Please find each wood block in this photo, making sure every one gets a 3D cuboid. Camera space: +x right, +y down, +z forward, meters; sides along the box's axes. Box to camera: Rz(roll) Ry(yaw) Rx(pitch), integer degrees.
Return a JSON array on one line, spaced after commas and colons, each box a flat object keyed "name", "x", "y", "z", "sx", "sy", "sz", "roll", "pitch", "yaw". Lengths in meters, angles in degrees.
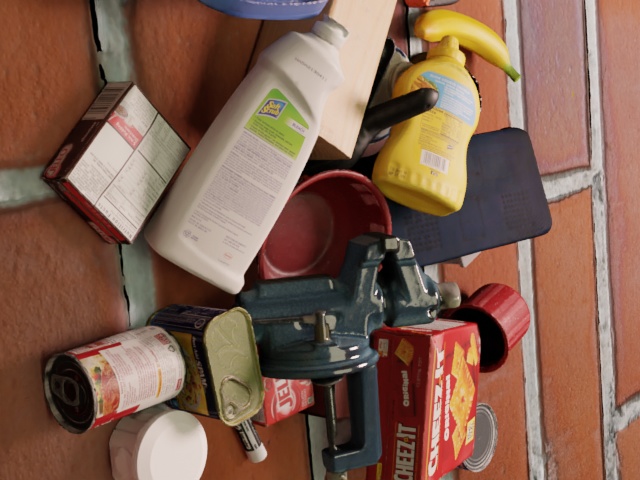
[{"name": "wood block", "x": 0.000, "y": -0.190, "z": 1.056, "sx": 0.090, "sy": 0.091, "sz": 0.206, "roll": 32, "pitch": 68, "yaw": -45}]

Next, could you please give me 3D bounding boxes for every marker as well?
[{"name": "marker", "x": -0.081, "y": 0.165, "z": 1.038, "sx": 0.020, "sy": 0.020, "sz": 0.121, "roll": -43, "pitch": 123, "yaw": -38}]

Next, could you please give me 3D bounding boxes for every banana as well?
[{"name": "banana", "x": 0.171, "y": -0.243, "z": 1.272, "sx": 0.197, "sy": 0.070, "sz": 0.037, "roll": 11, "pitch": 126, "yaw": -43}]

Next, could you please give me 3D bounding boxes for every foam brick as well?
[{"name": "foam brick", "x": 0.020, "y": 0.158, "z": 1.127, "sx": 0.078, "sy": 0.053, "sz": 0.051, "roll": 3, "pitch": 90, "yaw": -49}]

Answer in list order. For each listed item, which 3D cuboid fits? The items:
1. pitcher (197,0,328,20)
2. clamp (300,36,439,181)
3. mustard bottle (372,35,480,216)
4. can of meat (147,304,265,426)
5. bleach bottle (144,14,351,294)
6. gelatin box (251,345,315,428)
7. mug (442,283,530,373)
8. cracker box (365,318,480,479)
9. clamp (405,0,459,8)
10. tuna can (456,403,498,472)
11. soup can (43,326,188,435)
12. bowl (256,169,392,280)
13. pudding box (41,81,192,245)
[{"name": "pitcher", "x": -0.107, "y": -0.255, "z": 0.895, "sx": 0.242, "sy": 0.149, "sz": 0.145, "roll": -16, "pitch": 110, "yaw": -44}, {"name": "clamp", "x": 0.042, "y": -0.118, "z": 1.073, "sx": 0.039, "sy": 0.120, "sz": 0.171, "roll": 33, "pitch": 100, "yaw": -35}, {"name": "mustard bottle", "x": 0.117, "y": -0.127, "z": 1.107, "sx": 0.096, "sy": 0.058, "sz": 0.191, "roll": 21, "pitch": 69, "yaw": -19}, {"name": "can of meat", "x": -0.104, "y": 0.109, "z": 0.959, "sx": 0.057, "sy": 0.084, "sz": 0.102, "roll": -25, "pitch": 111, "yaw": -45}, {"name": "bleach bottle", "x": -0.049, "y": -0.081, "z": 0.942, "sx": 0.102, "sy": 0.068, "sz": 0.251, "roll": 31, "pitch": 96, "yaw": -31}, {"name": "gelatin box", "x": -0.043, "y": 0.134, "z": 1.071, "sx": 0.073, "sy": 0.030, "sz": 0.089, "roll": -16, "pitch": 104, "yaw": -47}, {"name": "mug", "x": 0.204, "y": 0.113, "z": 1.317, "sx": 0.081, "sy": 0.093, "sz": 0.117, "roll": -34, "pitch": 148, "yaw": -48}, {"name": "cracker box", "x": 0.119, "y": 0.175, "z": 1.182, "sx": 0.213, "sy": 0.072, "sz": 0.164, "roll": 2, "pitch": 91, "yaw": -69}, {"name": "clamp", "x": 0.165, "y": -0.341, "z": 1.275, "sx": 0.164, "sy": 0.036, "sz": 0.209, "roll": 49, "pitch": 58, "yaw": -38}, {"name": "tuna can", "x": 0.186, "y": 0.245, "z": 1.336, "sx": 0.085, "sy": 0.034, "sz": 0.086, "roll": -4, "pitch": 95, "yaw": -49}, {"name": "soup can", "x": -0.170, "y": 0.115, "z": 0.897, "sx": 0.102, "sy": 0.069, "sz": 0.068, "roll": -15, "pitch": 104, "yaw": -48}, {"name": "bowl", "x": -0.007, "y": 0.001, "z": 1.066, "sx": 0.161, "sy": 0.055, "sz": 0.162, "roll": -15, "pitch": 116, "yaw": -32}, {"name": "pudding box", "x": -0.171, "y": -0.066, "z": 0.909, "sx": 0.090, "sy": 0.039, "sz": 0.113, "roll": 52, "pitch": 57, "yaw": -38}]
